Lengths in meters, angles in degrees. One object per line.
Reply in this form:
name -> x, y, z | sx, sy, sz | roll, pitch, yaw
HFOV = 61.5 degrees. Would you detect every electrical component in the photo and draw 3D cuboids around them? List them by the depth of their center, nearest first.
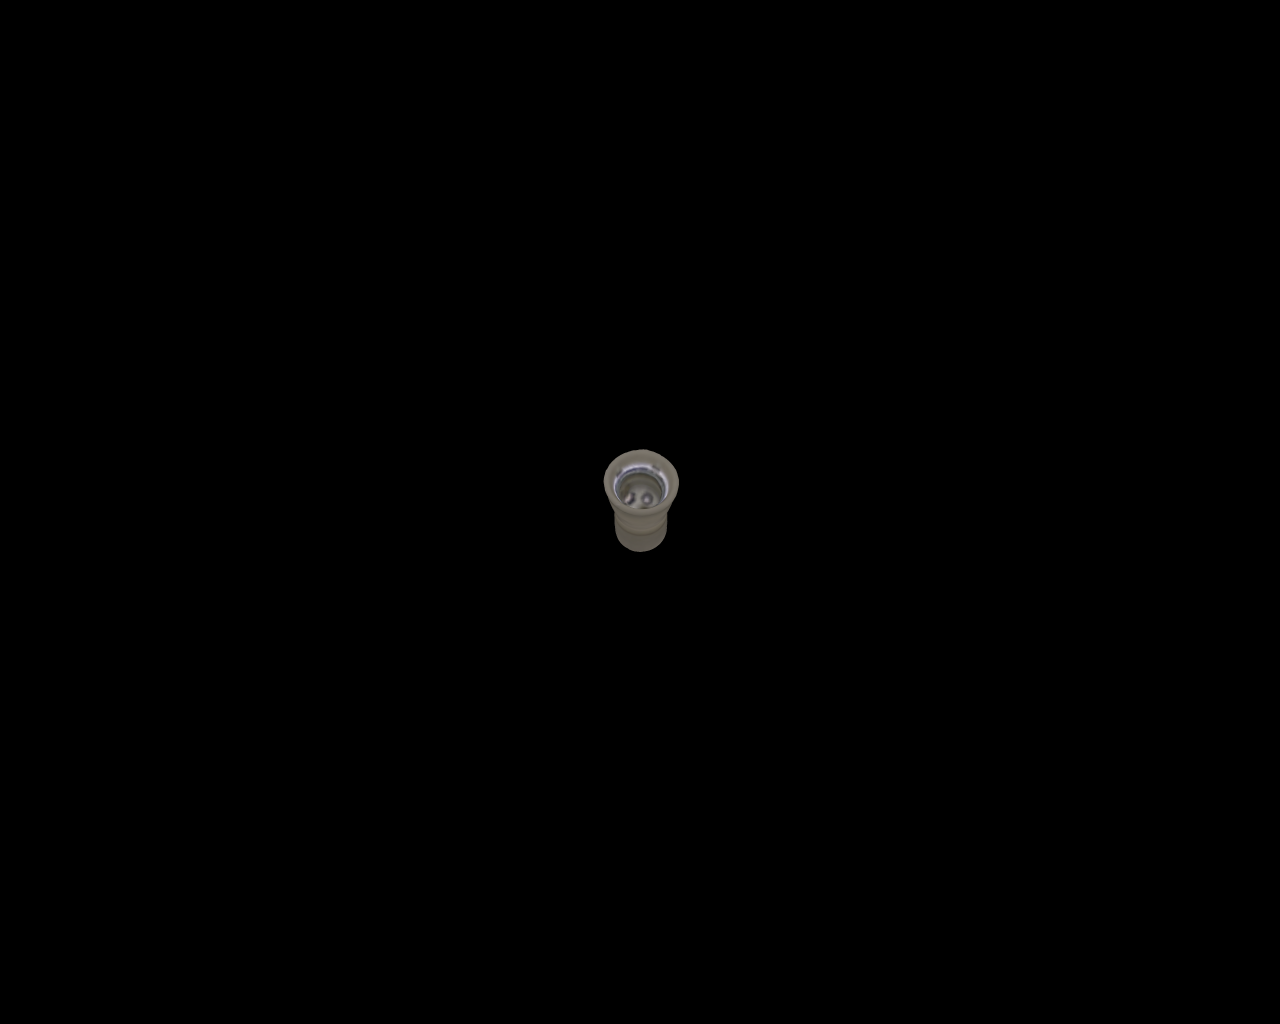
electrical component -> 0.001, -0.003, 0.650 | 0.044, 0.044, 0.065 | 0, -30, 0
